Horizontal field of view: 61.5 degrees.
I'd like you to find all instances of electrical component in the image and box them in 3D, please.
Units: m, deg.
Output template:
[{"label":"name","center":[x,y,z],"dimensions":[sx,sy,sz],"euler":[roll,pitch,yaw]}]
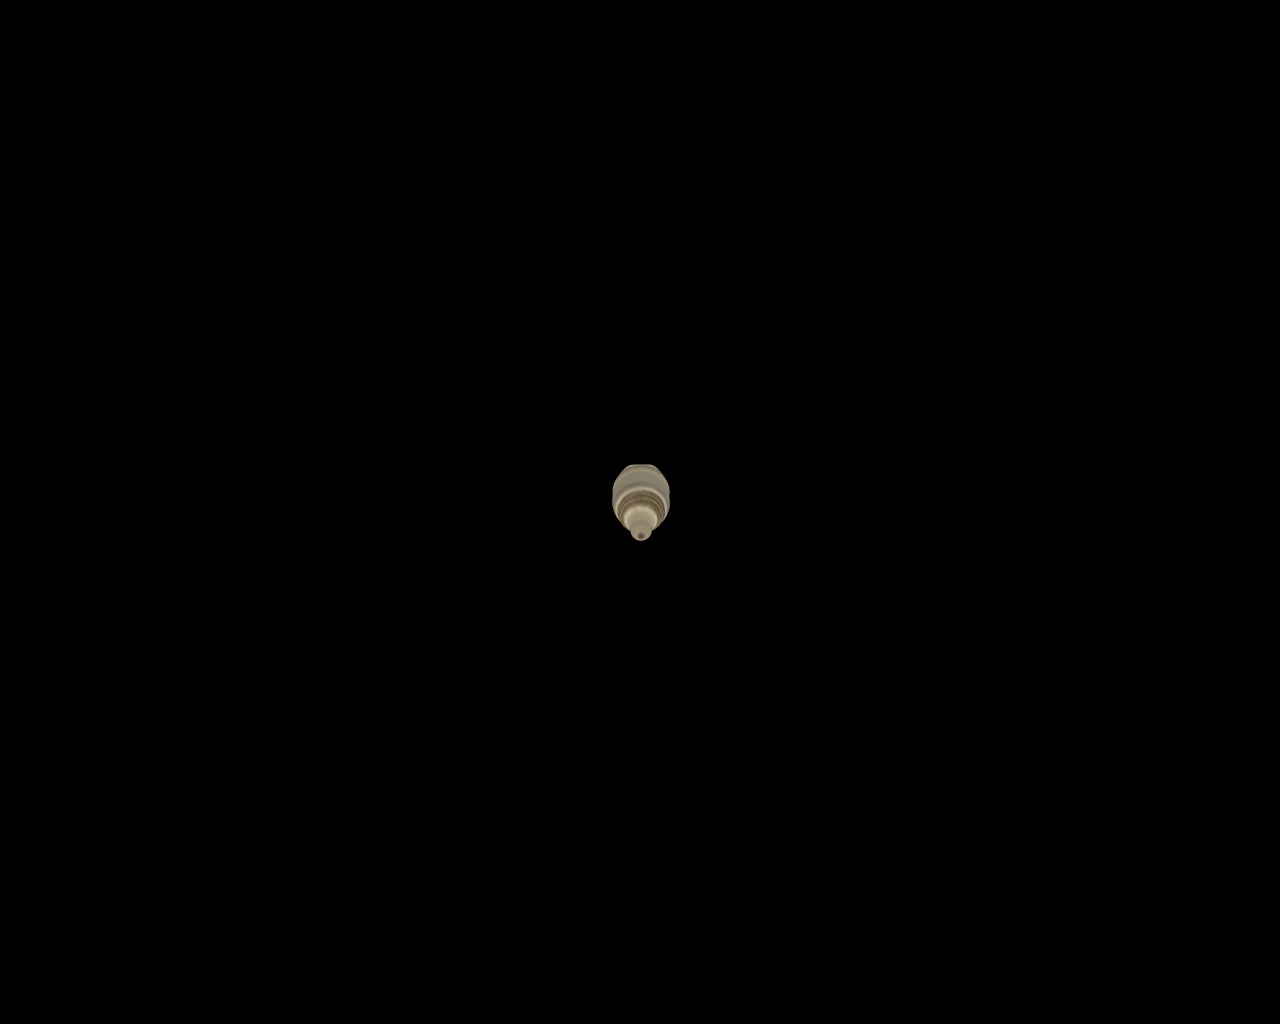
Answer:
[{"label":"electrical component","center":[0.001,-0.003,0.650],"dimensions":[0.035,0.035,0.061],"euler":[0,34,0]}]
